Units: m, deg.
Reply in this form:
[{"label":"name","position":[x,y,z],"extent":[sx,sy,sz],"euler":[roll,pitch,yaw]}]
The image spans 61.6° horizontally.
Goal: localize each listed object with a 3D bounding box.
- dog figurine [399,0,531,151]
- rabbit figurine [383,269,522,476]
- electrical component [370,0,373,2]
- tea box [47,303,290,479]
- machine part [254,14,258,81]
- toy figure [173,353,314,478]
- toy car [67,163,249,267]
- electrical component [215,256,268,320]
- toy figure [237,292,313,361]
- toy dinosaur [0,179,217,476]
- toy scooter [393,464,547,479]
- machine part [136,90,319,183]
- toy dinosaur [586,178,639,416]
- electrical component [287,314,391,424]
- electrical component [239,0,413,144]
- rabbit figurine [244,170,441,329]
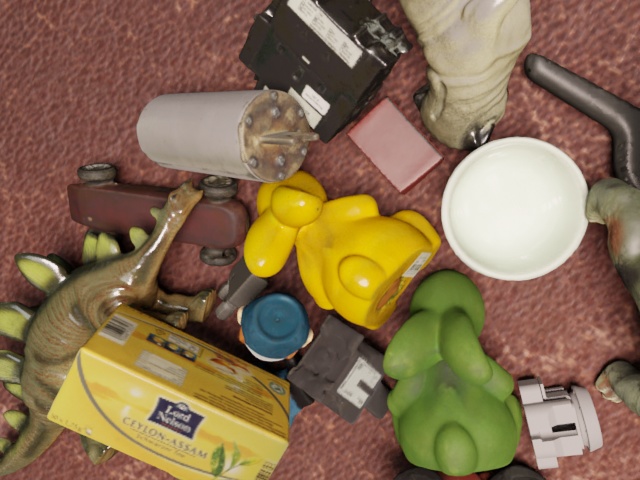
[{"label":"dog figurine","position":[0.097,-0.177,0.442],"extent":[0.172,0.121,0.190],"euler":[37,137,13]},{"label":"rabbit figurine","position":[0.106,0.108,0.478],"extent":[0.121,0.159,0.170],"euler":[-7,77,22]},{"label":"electrical component","position":[0.002,-0.268,0.518],"extent":[0.102,0.045,0.078],"euler":[4,123,15]},{"label":"tea box","position":[-0.112,0.129,0.438],"extent":[0.169,0.098,0.068],"euler":[29,101,-7]},{"label":"machine part","position":[0.001,-0.191,0.526],"extent":[0.139,0.039,0.084],"euler":[0,86,14]},{"label":"toy figure","position":[-0.088,0.183,0.548],"extent":[0.180,0.082,0.089],"euler":[-26,89,10]},{"label":"toy car","position":[-0.170,-0.030,0.565],"extent":[0.202,0.053,0.089],"euler":[8,116,13]},{"label":"electrical component","position":[-0.073,0.037,0.544],"extent":[0.021,0.063,0.094],"euler":[35,110,-22]},{"label":"toy figure","position":[-0.045,0.082,0.494],"extent":[0.058,0.154,0.064],"euler":[-40,82,-17]},{"label":"toy dinosaur","position":[-0.258,0.126,0.568],"extent":[0.199,0.105,0.471],"euler":[35,105,8]},{"label":"toy scooter","position":[0.124,0.267,0.494],"extent":[0.184,0.075,0.135],"euler":[12,117,-19]},{"label":"machine part","position":[-0.094,-0.097,0.494],"extent":[0.243,0.079,0.079],"euler":[12,98,44]},{"label":"toy dinosaur","position":[0.284,0.070,0.378],"extent":[0.131,0.192,0.404],"euler":[-22,111,4]},{"label":"electrical component","position":[0.030,0.130,0.515],"extent":[0.048,0.119,0.075],"euler":[26,78,40]},{"label":"electrical component","position":[-0.003,-0.153,0.459],"extent":[0.115,0.058,0.134],"euler":[47,143,-1]},{"label":"rabbit figurine","position":[-0.001,-0.001,0.495],"extent":[0.173,0.162,0.122],"euler":[44,115,24]}]
